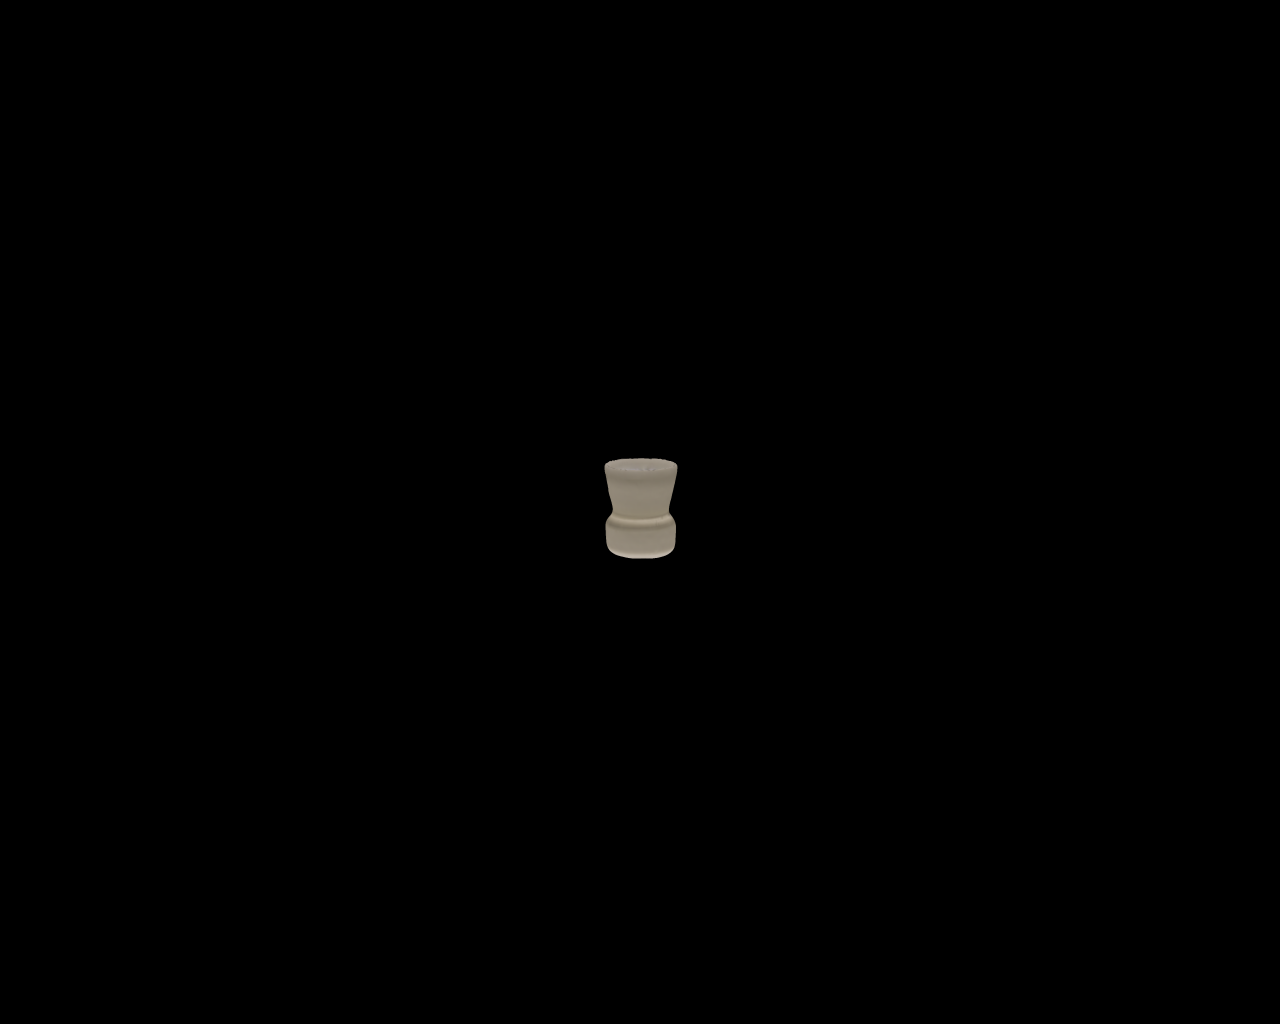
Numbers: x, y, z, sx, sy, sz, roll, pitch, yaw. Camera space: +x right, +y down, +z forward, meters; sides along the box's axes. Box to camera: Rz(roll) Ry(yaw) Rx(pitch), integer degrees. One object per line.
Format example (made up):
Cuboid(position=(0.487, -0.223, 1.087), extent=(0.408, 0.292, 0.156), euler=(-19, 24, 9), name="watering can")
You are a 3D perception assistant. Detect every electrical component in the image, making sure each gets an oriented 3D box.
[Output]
Cuboid(position=(0.001, -0.003, 0.650), extent=(0.045, 0.055, 0.045), euler=(0, 13, 0), name="electrical component")
